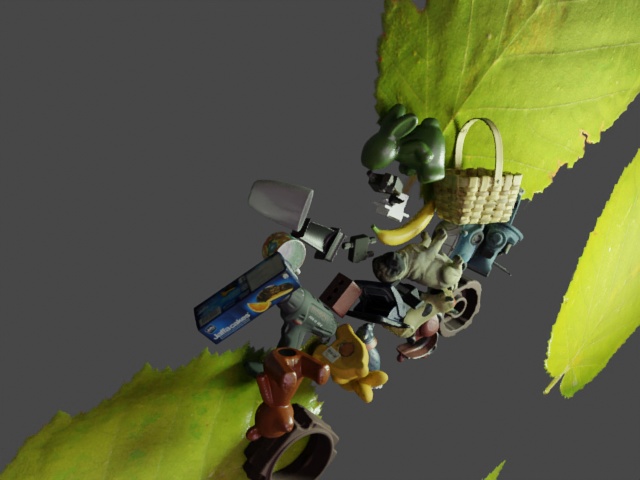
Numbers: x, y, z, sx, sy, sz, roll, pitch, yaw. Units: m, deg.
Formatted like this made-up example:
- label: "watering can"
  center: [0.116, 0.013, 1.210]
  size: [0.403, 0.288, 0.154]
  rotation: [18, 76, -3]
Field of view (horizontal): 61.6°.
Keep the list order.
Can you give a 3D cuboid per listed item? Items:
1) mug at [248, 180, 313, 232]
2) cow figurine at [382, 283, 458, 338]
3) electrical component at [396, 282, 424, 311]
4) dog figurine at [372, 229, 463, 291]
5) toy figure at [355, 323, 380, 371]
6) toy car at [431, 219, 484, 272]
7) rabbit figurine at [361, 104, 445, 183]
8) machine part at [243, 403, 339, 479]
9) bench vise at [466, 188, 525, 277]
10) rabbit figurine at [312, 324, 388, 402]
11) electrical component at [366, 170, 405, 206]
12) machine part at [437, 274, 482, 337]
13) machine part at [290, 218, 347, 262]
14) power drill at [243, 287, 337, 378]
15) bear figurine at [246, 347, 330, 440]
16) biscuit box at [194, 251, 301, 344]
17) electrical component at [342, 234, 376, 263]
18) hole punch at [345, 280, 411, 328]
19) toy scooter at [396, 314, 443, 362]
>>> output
- label: "mug"
  center: [-0.073, -0.075, 0.990]
  size: [0.107, 0.109, 0.080]
  rotation: [20, 110, 1]
- label: "cow figurine"
  center: [0.254, 0.169, 1.342]
  size: [0.195, 0.127, 0.085]
  rotation: [-37, 132, -16]
- label: "electrical component"
  center: [0.203, 0.142, 1.294]
  size: [0.075, 0.119, 0.047]
  rotation: [-37, 129, -22]
- label: "dog figurine"
  center: [0.228, 0.081, 1.271]
  size: [0.190, 0.121, 0.172]
  rotation: [-32, 86, -19]
- label: "toy figure"
  center: [0.114, 0.268, 1.325]
  size: [0.058, 0.064, 0.154]
  rotation: [-8, 116, 6]
- label: "toy car"
  center: [0.332, -0.001, 1.352]
  size: [0.103, 0.109, 0.161]
  rotation: [16, 113, -17]
- label: "rabbit figurine"
  center: [0.170, -0.192, 1.113]
  size: [0.170, 0.121, 0.158]
  rotation: [-7, 123, -20]
- label: "machine part"
  center: [-0.065, 0.507, 1.278]
  size: [0.201, 0.087, 0.201]
  rotation: [-49, 134, -10]
- label: "bench vise"
  center: [0.473, -0.024, 1.414]
  size: [0.240, 0.129, 0.223]
  rotation: [-61, 155, -8]
- label: "rabbit figurine"
  center: [0.078, 0.302, 1.268]
  size: [0.122, 0.163, 0.173]
  rotation: [-46, 151, -28]
- label: "electrical component"
  center: [0.141, -0.108, 1.124]
  size: [0.102, 0.078, 0.045]
  rotation: [44, 59, -68]
- label: "machine part"
  center: [0.372, 0.181, 1.491]
  size: [0.179, 0.056, 0.179]
  rotation: [-17, 121, -31]
- label: "machine part"
  center: [-0.002, -0.003, 1.116]
  size: [0.138, 0.039, 0.084]
  rotation: [32, 95, -44]
- label: "power drill"
  center: [-0.079, 0.195, 1.132]
  size: [0.232, 0.086, 0.207]
  rotation: [30, 84, -43]
- label: "bear figurine"
  center: [-0.072, 0.316, 1.053]
  size: [0.120, 0.132, 0.195]
  rotation: [3, 100, -38]
- label: "biscuit box"
  center: [-0.138, 0.109, 1.008]
  size: [0.203, 0.059, 0.062]
  rotation: [-35, 132, 4]
- label: "electrical component"
  center: [0.086, 0.021, 1.208]
  size: [0.094, 0.021, 0.063]
  rotation: [-10, 117, -36]
- label: "hole punch"
  center: [0.133, 0.150, 1.241]
  size: [0.115, 0.142, 0.092]
  rotation: [32, 66, -51]
- label: "toy scooter"
  center: [0.257, 0.257, 1.425]
  size: [0.135, 0.075, 0.183]
  rotation: [-23, 128, -28]
